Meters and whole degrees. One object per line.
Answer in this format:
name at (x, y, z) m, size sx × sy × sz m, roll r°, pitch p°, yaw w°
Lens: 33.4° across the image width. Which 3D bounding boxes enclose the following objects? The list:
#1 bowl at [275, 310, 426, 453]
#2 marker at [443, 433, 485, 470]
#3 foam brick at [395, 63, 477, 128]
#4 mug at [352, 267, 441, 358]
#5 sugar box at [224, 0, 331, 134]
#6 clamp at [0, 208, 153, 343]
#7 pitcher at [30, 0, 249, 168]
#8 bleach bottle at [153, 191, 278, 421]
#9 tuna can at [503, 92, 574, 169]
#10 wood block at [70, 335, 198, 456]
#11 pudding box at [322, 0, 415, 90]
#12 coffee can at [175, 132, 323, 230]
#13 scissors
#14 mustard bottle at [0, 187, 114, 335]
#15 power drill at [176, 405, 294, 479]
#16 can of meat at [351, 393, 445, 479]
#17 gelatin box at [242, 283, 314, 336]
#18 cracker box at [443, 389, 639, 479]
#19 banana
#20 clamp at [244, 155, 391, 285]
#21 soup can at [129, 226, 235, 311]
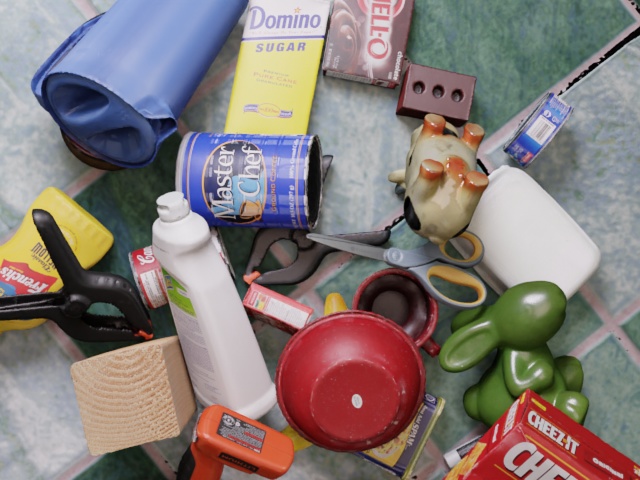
bowl at (0.034, 0.157, 1.109) m, size 0.162 × 0.055 × 0.162 m, roll -1°, pitch 104°, yaw -3°
marker at (0.196, 0.222, 1.204) m, size 0.121 × 0.020 × 0.020 m, roll -28°, pitch 89°, yaw -3°
foam brick at (0.130, -0.163, 1.201) m, size 0.078 × 0.051 × 0.053 m, roll 11°, pitch 87°, yaw -1°
mug at (0.088, 0.085, 1.175) m, size 0.117 × 0.081 × 0.093 m, roll 41°, pitch 87°, yaw 0°
sugar box at (-0.048, -0.188, 1.200) m, size 0.093 × 0.048 × 0.176 m, roll 10°, pitch 89°, yaw -2°
clamp at (-0.272, 0.065, 1.136) m, size 0.165 × 0.036 × 0.209 m, roll -38°, pitch 131°, yaw 19°
pitcher at (-0.182, -0.206, 1.124) m, size 0.149 × 0.145 × 0.242 m, roll 37°, pitch 59°, yaw -12°
bleach bottle at (-0.116, 0.068, 1.106) m, size 0.068 × 0.103 × 0.251 m, roll -32°, pitch 124°, yaw -30°
tuna can at (0.242, -0.123, 1.187) m, size 0.034 × 0.086 × 0.086 m, roll 38°, pitch 87°, yaw 1°
wood block at (-0.186, 0.154, 1.101) m, size 0.090 × 0.206 × 0.091 m, roll -13°, pitch 88°, yaw -3°
pudding box at (0.054, -0.235, 1.208) m, size 0.090 × 0.039 × 0.113 m, roll 10°, pitch 88°, yaw -2°
coffee can at (-0.073, -0.063, 1.143) m, size 0.140 × 0.102 × 0.103 m, roll 2°, pitch 88°, yaw 9°
scissors at (0.092, 0.005, 1.134) m, size 0.201 × 0.016 × 0.096 m, roll 28°, pitch 67°, yaw -4°
mustard bottle at (-0.323, 0.041, 1.174) m, size 0.096 × 0.058 × 0.191 m, roll 41°, pitch 88°, yaw -13°
power drill at (-0.100, 0.274, 1.133) m, size 0.184 × 0.057 × 0.188 m, roll 26°, pitch 120°, yaw -9°
can of meat at (0.078, 0.203, 1.183) m, size 0.084 × 0.057 × 0.102 m, roll 26°, pitch 88°, yaw 1°
gelatin box at (-0.048, 0.079, 1.167) m, size 0.073 × 0.089 × 0.030 m, roll 24°, pitch 79°, yaw 0°
cracker box at (0.218, 0.285, 1.124) m, size 0.164 × 0.072 × 0.214 m, roll 35°, pitch 124°, yaw 0°
banana at (-0.001, 0.159, 1.191) m, size 0.069 × 0.037 × 0.198 m, roll 26°, pitch 87°, yaw -2°
clamp at (-0.008, 0.001, 1.197) m, size 0.120 × 0.039 × 0.171 m, roll 44°, pitch 89°, yaw 7°
soup can at (-0.151, 0.030, 1.176) m, size 0.102 × 0.068 × 0.068 m, roll -19°, pitch 88°, yaw -3°
